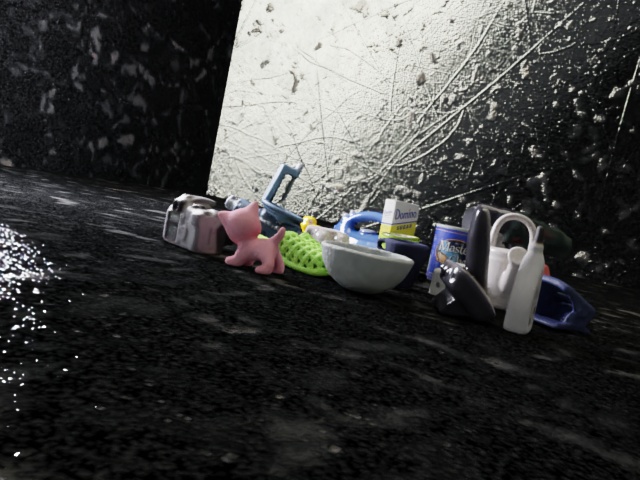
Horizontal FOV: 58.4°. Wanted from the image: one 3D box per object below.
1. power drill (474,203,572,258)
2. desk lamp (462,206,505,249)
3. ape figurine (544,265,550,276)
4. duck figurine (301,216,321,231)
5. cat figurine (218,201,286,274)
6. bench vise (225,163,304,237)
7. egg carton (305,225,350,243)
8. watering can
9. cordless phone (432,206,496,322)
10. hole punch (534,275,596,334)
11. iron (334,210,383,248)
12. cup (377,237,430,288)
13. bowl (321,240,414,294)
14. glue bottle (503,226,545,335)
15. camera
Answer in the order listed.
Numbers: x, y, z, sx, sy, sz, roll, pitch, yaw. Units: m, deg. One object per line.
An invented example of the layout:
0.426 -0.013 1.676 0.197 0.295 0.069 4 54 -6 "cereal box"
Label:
0.456 0.036 1.337 0.229 0.208 0.076 12 5 9 "power drill"
0.480 0.020 1.558 0.204 0.213 0.117 10 5 -22 "desk lamp"
0.567 0.107 1.472 0.077 0.092 0.076 12 5 5 "ape figurine"
-0.040 -0.026 1.624 0.104 0.086 0.078 15 6 38 "duck figurine"
-0.117 -0.008 0.999 0.127 0.118 0.067 13 5 22 "cat figurine"
-0.125 -0.097 1.435 0.208 0.220 0.121 10 5 -18 "bench vise"
0.014 0.005 1.473 0.107 0.069 0.150 10 5 -16 "egg carton"
0.386 0.043 1.159 0.101 0.194 0.172 10 5 -13 "watering can"
0.256 0.036 0.967 0.094 0.185 0.147 11 5 -1 "cordless phone"
0.436 0.115 1.046 0.101 0.091 0.108 10 5 -24 "hole punch"
0.131 -0.022 1.650 0.257 0.141 0.119 14 5 24 "iron"
0.158 0.046 1.166 0.117 0.095 0.092 15 6 37 "cup"
0.076 0.053 1.007 0.167 0.075 0.167 11 4 -1 "bowl"
0.334 0.062 0.915 0.037 0.173 0.078 14 5 29 "glue bottle"
-0.219 -0.031 1.133 0.137 0.101 0.142 7 6 -43 "camera"
